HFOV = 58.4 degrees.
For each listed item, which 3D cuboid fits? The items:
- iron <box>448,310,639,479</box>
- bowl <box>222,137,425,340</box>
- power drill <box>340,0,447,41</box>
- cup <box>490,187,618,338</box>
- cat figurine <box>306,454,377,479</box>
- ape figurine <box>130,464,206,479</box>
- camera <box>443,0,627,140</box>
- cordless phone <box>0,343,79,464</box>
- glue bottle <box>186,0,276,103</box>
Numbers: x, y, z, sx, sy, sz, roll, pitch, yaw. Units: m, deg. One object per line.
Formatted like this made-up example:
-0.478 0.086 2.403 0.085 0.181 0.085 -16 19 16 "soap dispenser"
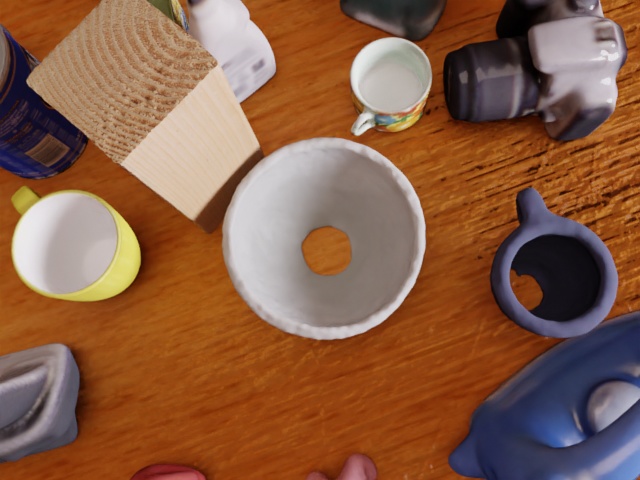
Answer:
0.226 0.125 0.423 0.258 0.141 0.118 -40 79 -4 "iron"
0.005 0.002 0.495 0.167 0.075 0.167 -1 79 4 "bowl"
0.070 -0.259 0.472 0.229 0.208 0.076 24 82 8 "power drill"
0.174 0.022 0.470 0.091 0.095 0.118 -14 79 1 "cup"
0.034 0.236 0.427 0.067 0.118 0.128 -28 79 -2 "cat figurine"
-0.129 0.217 0.454 0.078 0.092 0.076 -43 79 -4 "ape figurine"
0.179 -0.163 0.501 0.136 0.101 0.143 -7 79 2 "camera"
-0.282 0.135 0.432 0.147 0.185 0.094 -19 78 0 "cordless phone"
-0.085 -0.172 0.483 0.078 0.173 0.037 -37 79 -3 "glue bottle"
